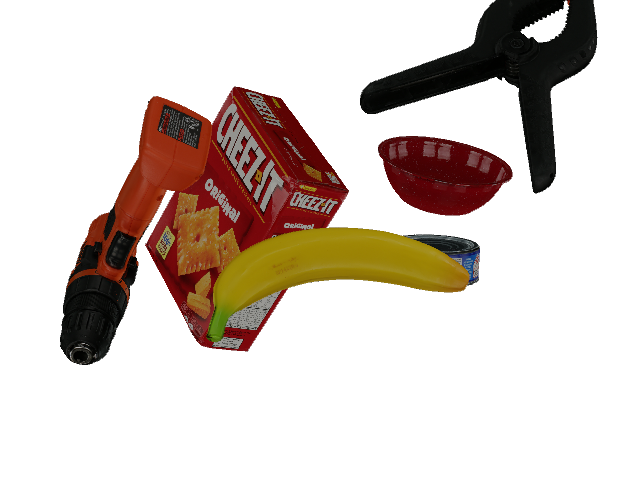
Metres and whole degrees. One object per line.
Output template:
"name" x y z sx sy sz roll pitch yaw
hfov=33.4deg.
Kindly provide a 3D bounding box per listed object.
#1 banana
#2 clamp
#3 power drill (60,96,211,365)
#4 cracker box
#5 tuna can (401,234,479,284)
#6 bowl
"banana" 0.006 0.023 0.749 0.197 0.069 0.037 -11 -18 -18
"clamp" 0.156 -0.131 0.820 0.165 0.209 0.036 36 -22 28
"power drill" -0.156 -0.011 0.871 0.057 0.188 0.184 24 30 -18
"cracker box" -0.083 -0.021 1.078 0.071 0.214 0.164 9 34 -39
"tuna can" 0.106 0.018 1.000 0.086 0.034 0.086 2 11 -1
"bowl" 0.143 -0.072 1.267 0.162 0.055 0.162 8 24 -4
